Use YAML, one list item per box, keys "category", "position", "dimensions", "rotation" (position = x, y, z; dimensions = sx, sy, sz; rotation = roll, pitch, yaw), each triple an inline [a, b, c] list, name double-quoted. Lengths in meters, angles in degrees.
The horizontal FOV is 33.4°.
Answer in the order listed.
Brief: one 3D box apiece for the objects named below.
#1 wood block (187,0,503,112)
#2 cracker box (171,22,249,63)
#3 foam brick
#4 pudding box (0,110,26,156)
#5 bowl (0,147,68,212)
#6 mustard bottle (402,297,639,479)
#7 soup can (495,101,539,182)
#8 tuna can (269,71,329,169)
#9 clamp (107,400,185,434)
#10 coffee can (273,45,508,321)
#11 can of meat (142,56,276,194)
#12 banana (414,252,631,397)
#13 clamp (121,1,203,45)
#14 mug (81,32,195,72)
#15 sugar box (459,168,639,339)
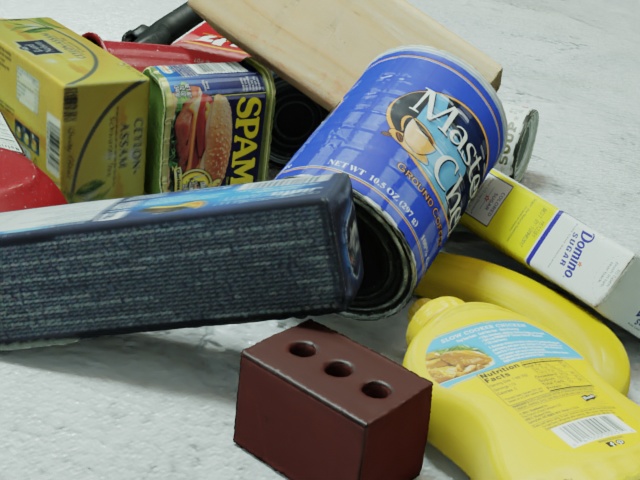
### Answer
- category: "wood block"
  position: [0.021, -0.139, 0.769]
  dimensions: [0.206, 0.090, 0.090]
  rotation: [36, 4, 8]
- category: "cracker box"
  position: [-0.036, -0.170, 1.027]
  dimensions: [0.164, 0.072, 0.213]
  rotation: [11, 24, 8]
- category: "foam brick"
  position: [0.005, 0.081, 0.495]
  dimensions: [0.078, 0.051, 0.052]
  rotation: [25, 29, 33]
- category: "pudding box"
  position: [-0.267, -0.088, 0.741]
  dimensions: [0.089, 0.039, 0.114]
  rotation: [13, 34, -49]
- category: "bowl"
  position: [-0.220, -0.019, 0.647]
  dimensions: [0.162, 0.055, 0.162]
  rotation: [7, 23, -3]
- category: "mustard bottle"
  position: [0.093, 0.079, 0.518]
  dimensions: [0.096, 0.058, 0.192]
  rotation: [-10, 29, -21]
- category: "soup can"
  position: [0.126, -0.090, 0.902]
  dimensions: [0.102, 0.068, 0.068]
  rotation: [17, 25, 19]
- category: "tuna can"
  position: [-0.023, -0.100, 0.856]
  dimensions: [0.086, 0.086, 0.034]
  rotation: [2, 26, -13]
- category: "clamp"
  position: [-0.131, 0.157, 0.499]
  dimensions: [0.036, 0.164, 0.210]
  rotation: [10, 64, 36]
- category: "coffee can"
  position: [0.039, -0.036, 0.633]
  dimensions: [0.103, 0.103, 0.140]
  rotation: [18, 47, 22]
- category: "can of meat"
  position: [-0.084, -0.077, 0.765]
  dimensions: [0.083, 0.102, 0.057]
  rotation: [-8, 31, -29]
- category: "banana"
  position: [0.116, 0.047, 0.626]
  dimensions: [0.069, 0.037, 0.198]
  rotation: [-5, 27, -31]
- category: "clamp"
  position: [-0.177, -0.186, 1.034]
  dimensions: [0.120, 0.039, 0.171]
  rotation: [-23, 18, 37]
- category: "mug"
  position: [-0.154, -0.113, 0.859]
  dimensions: [0.081, 0.093, 0.117]
  rotation: [-2, -11, -34]
- category: "sugar box"
  position: [0.152, 0.005, 0.684]
  dimensions: [0.093, 0.048, 0.176]
  rotation: [28, 10, -38]
